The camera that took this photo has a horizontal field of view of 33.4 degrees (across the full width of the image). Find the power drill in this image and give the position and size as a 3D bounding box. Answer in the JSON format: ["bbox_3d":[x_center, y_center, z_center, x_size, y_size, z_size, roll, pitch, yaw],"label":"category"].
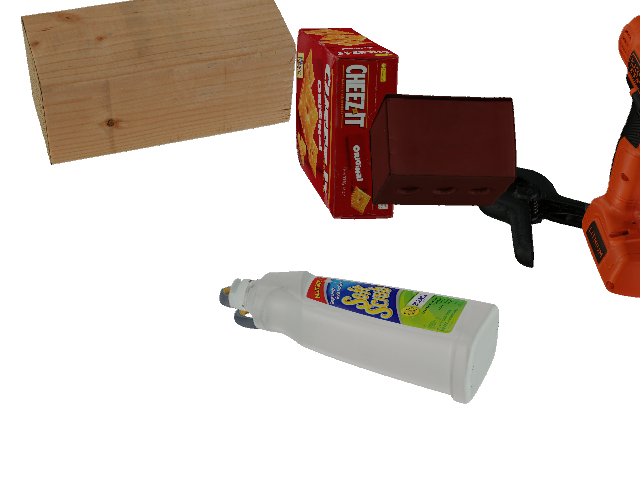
[{"bbox_3d":[0.249,-0.052,0.787,0.057,0.188,0.184,4,36,-2],"label":"power drill"}]

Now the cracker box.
[{"bbox_3d":[0.023,-0.130,1.129,0.072,0.164,0.214,-3,19,-9],"label":"cracker box"}]

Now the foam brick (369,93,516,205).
[{"bbox_3d":[0.071,-0.052,0.634,0.078,0.051,0.053,0,-19,-8],"label":"foam brick"}]

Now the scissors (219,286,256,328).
[{"bbox_3d":[-0.013,0.076,1.191,0.201,0.016,0.096,5,23,-2],"label":"scissors"}]

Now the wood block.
[{"bbox_3d":[-0.133,-0.141,0.890,0.205,0.090,0.091,-12,-37,-16],"label":"wood block"}]

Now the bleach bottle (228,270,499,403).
[{"bbox_3d":[0.029,0.076,0.976,0.251,0.068,0.102,11,27,21],"label":"bleach bottle"}]

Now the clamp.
[{"bbox_3d":[0.219,-0.034,1.058,0.120,0.039,0.171,-8,34,-15],"label":"clamp"}]
